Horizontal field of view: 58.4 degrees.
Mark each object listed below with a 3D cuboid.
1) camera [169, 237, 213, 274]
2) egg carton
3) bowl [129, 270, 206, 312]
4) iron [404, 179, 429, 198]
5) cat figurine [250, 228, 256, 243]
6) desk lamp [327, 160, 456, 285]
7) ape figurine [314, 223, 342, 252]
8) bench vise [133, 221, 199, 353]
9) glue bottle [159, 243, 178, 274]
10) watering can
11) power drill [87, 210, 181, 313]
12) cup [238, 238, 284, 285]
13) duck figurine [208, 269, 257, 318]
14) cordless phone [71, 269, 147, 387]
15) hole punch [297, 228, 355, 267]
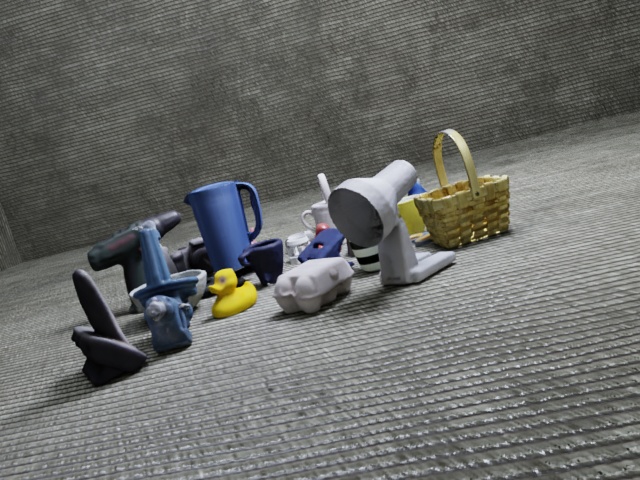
[{"bbox_3d":[-0.342,0.051,1.592,0.143,0.101,0.136,-18,11,-20],"label":"camera"},{"bbox_3d":[-0.010,0.081,1.048,0.107,0.069,0.151,-7,13,38],"label":"egg carton"},{"bbox_3d":[-0.317,0.124,1.231,0.167,0.075,0.167,-14,10,3],"label":"bowl"},{"bbox_3d":[0.212,-0.104,1.541,0.259,0.141,0.118,-20,11,-28],"label":"iron"},{"bbox_3d":[-0.245,-0.001,1.690,0.127,0.118,0.067,-12,11,14],"label":"cat figurine"},{"bbox_3d":[0.128,-0.028,1.035,0.204,0.214,0.117,-23,13,-40],"label":"desk lamp"},{"bbox_3d":[0.013,0.005,1.368,0.078,0.092,0.076,-20,12,-29],"label":"ape figurine"},{"bbox_3d":[-0.274,0.074,1.025,0.122,0.220,0.207,-19,11,-22],"label":"bench vise"},{"bbox_3d":[-0.415,0.052,1.485,0.037,0.173,0.078,-9,12,28],"label":"glue bottle"},{"bbox_3d":[0.035,-0.087,1.546,0.173,0.194,0.100,-18,11,-20],"label":"watering can"},{"bbox_3d":[-0.416,0.056,1.358,0.230,0.208,0.075,-18,11,-20],"label":"power drill"},{"bbox_3d":[-0.126,0.056,1.274,0.091,0.095,0.118,-5,14,43],"label":"cup"},{"bbox_3d":[-0.178,0.098,1.143,0.077,0.086,0.105,-4,15,45],"label":"duck figurine"},{"bbox_3d":[-0.366,0.131,0.944,0.094,0.185,0.147,-22,12,-35],"label":"cordless phone"},{"bbox_3d":[0.007,0.029,1.245,0.101,0.091,0.108,-20,12,-29],"label":"hole punch"}]
